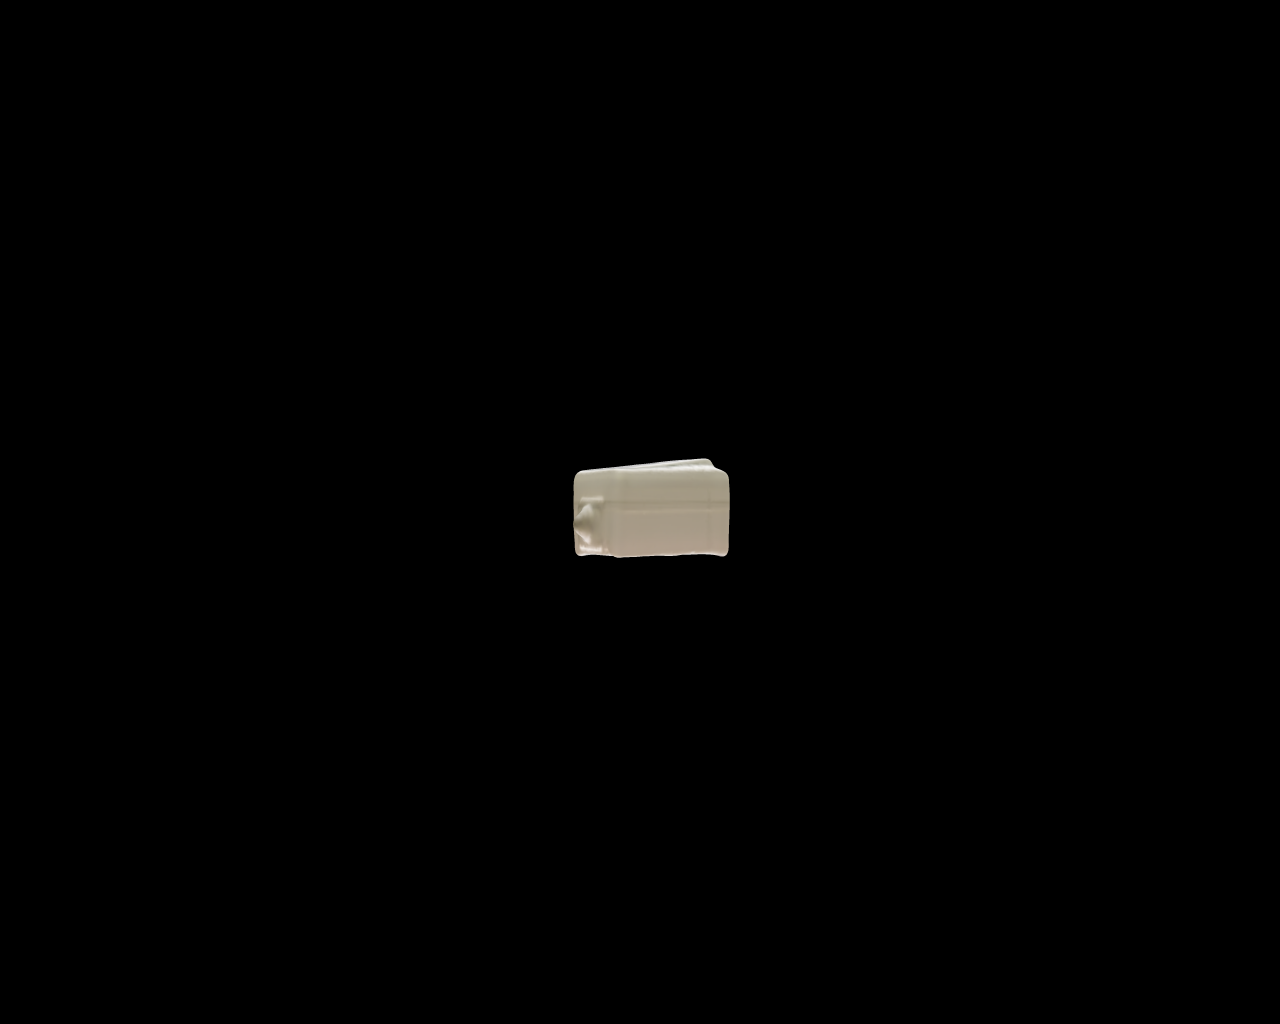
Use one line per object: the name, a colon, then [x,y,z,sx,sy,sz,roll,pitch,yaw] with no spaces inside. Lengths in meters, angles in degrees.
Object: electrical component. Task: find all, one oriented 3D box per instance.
electrical component: [0.001,-0.003,0.650,0.096,0.061,0.061,0,0,-28]
